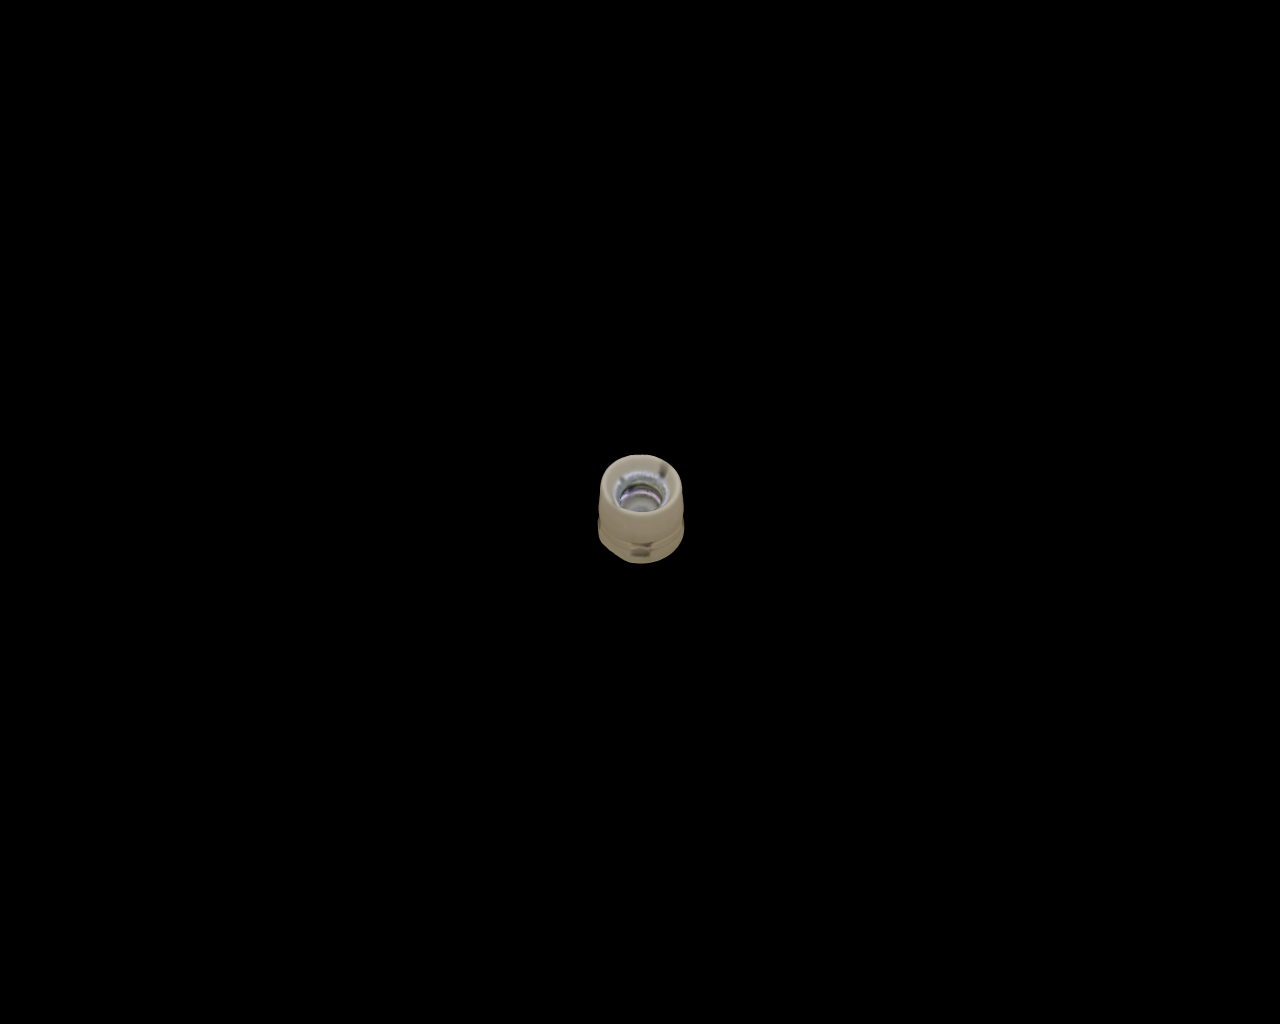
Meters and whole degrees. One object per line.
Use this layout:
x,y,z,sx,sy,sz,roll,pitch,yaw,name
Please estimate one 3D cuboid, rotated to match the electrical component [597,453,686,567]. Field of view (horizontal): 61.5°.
0.001,-0.003,0.650,0.055,0.055,0.047,0,-38,0,electrical component
